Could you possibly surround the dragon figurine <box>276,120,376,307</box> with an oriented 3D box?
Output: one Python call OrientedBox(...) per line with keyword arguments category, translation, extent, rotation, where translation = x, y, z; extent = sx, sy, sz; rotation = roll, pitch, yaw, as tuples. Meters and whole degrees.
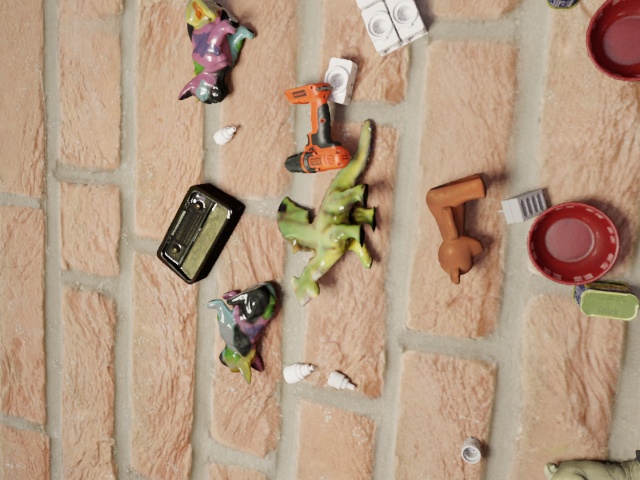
OrientedBox(category="dragon figurine", translation=(0.003, -0.058, 1.145), extent=(0.242, 0.121, 0.414), rotation=(-1, 80, 25))
